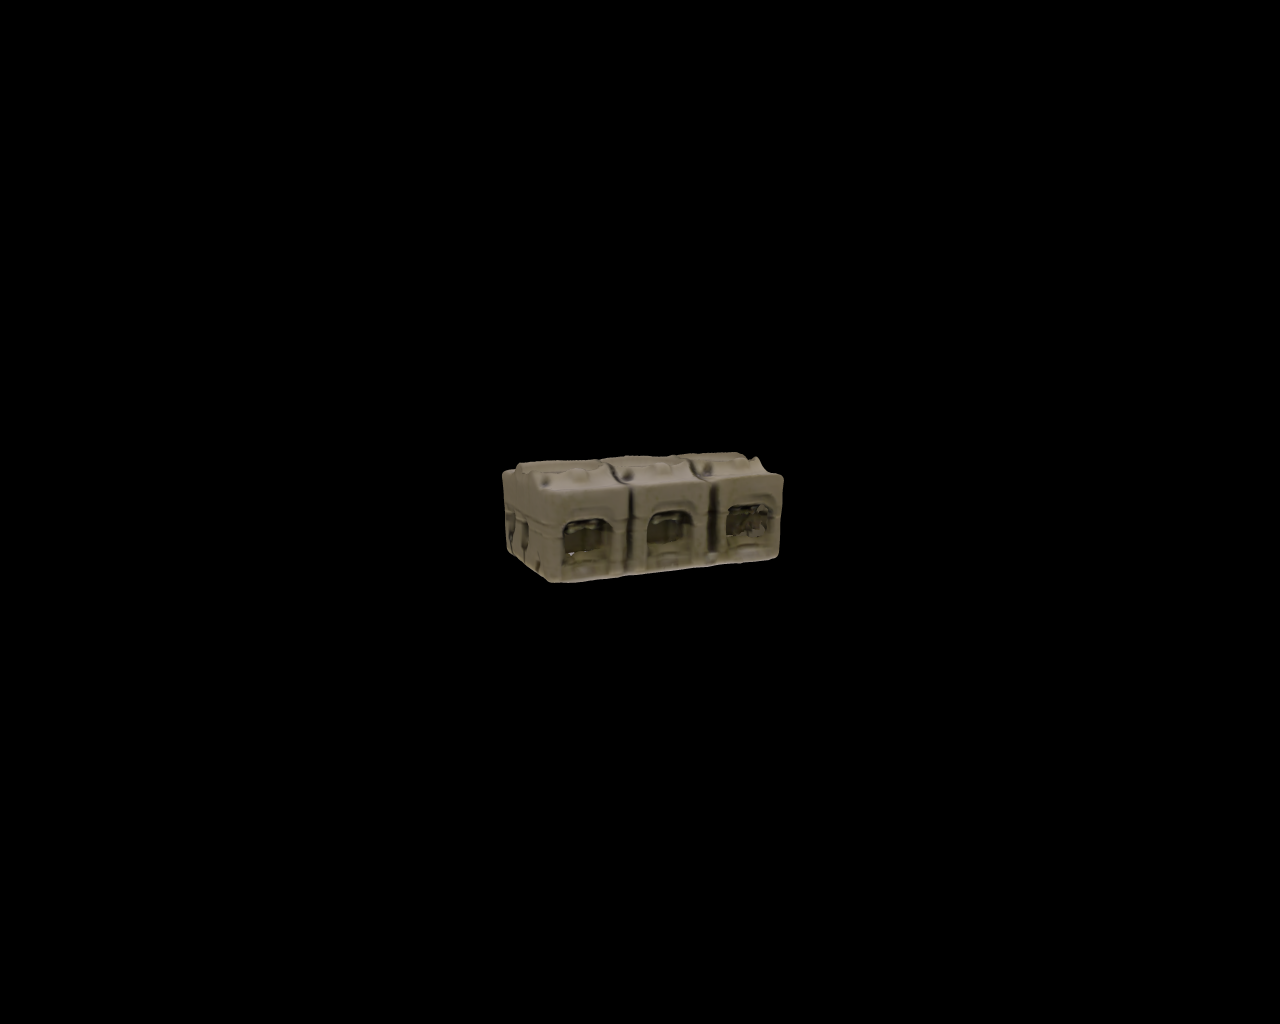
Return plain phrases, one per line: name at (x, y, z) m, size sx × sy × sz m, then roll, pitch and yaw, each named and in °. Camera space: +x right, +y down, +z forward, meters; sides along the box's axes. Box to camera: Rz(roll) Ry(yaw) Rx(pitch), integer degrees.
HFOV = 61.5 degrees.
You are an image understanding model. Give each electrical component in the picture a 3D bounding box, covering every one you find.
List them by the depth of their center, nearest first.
electrical component at (0.001, -0.003, 0.650) m, size 0.150 × 0.061 × 0.089 m, roll -5°, pitch 12°, yaw -24°
